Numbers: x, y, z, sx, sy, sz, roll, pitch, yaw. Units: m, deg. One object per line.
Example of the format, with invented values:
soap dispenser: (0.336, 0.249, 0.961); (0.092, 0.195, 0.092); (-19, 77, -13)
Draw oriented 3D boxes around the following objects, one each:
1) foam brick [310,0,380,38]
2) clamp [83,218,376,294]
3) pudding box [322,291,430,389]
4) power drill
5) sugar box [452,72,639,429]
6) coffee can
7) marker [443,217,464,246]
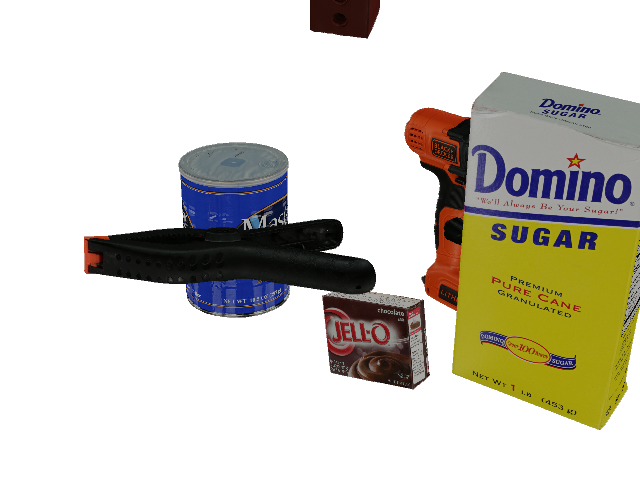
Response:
foam brick: (0.022, -0.217, 0.897); (0.053, 0.078, 0.051); (9, 46, 10)
clamp: (-0.065, 0.012, 0.779); (0.209, 0.036, 0.165); (-2, 11, -14)
pudding box: (0.058, 0.102, 1.131); (0.114, 0.090, 0.039); (5, 20, 36)
power drill: (0.151, -0.019, 0.974); (0.057, 0.188, 0.185); (-18, 28, -29)
sugar box: (0.121, 0.008, 0.554); (0.093, 0.176, 0.048); (18, 41, 27)
coffee can: (-0.081, -0.012, 1.025); (0.103, 0.140, 0.103); (0, 25, 0)
marker: (0.133, 0.013, 0.763); (0.020, 0.020, 0.121); (0, 24, -42)
